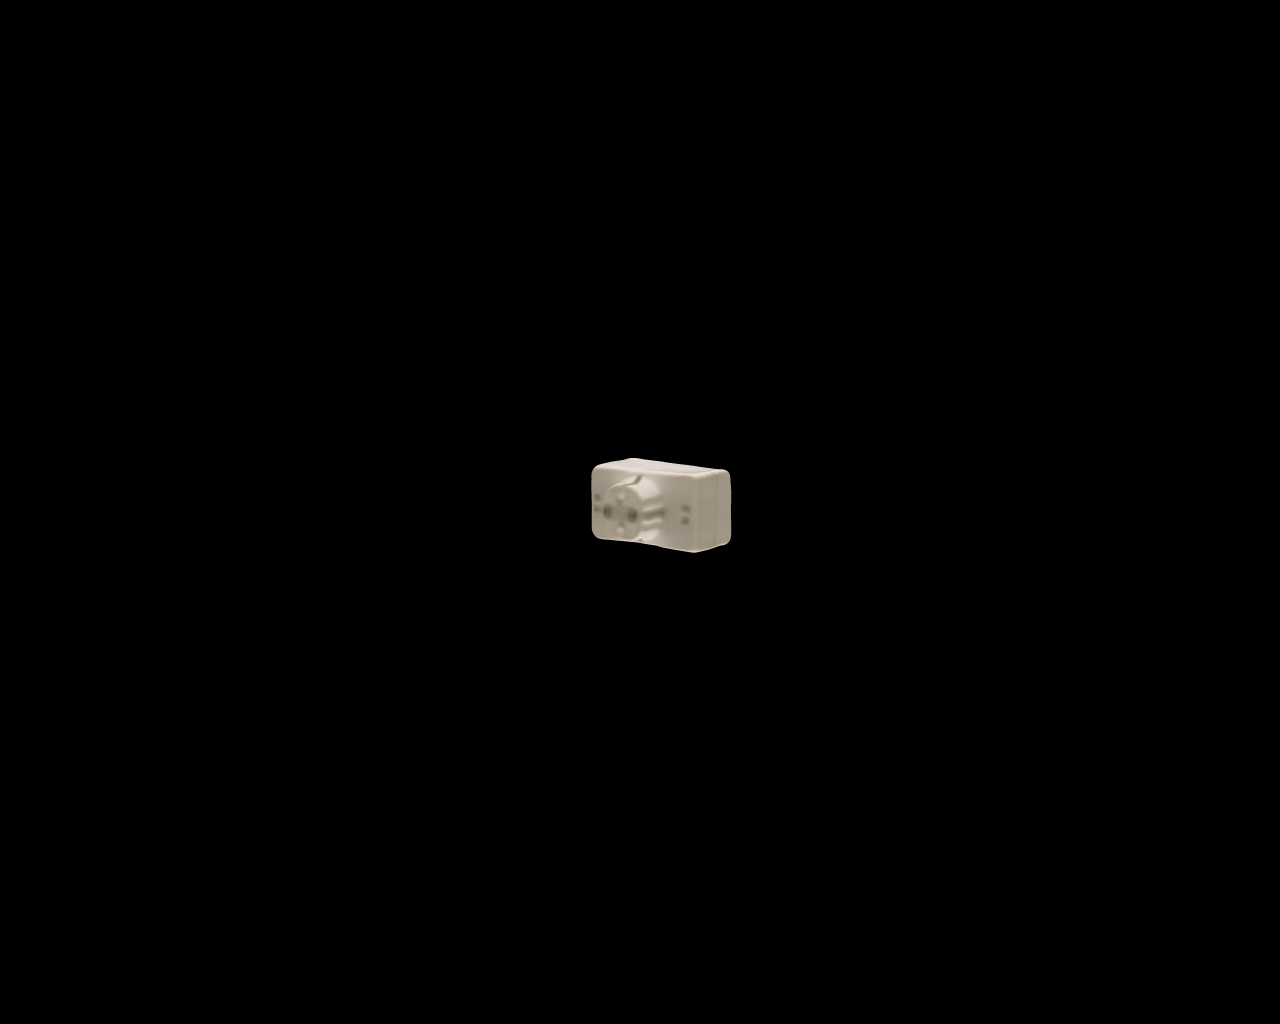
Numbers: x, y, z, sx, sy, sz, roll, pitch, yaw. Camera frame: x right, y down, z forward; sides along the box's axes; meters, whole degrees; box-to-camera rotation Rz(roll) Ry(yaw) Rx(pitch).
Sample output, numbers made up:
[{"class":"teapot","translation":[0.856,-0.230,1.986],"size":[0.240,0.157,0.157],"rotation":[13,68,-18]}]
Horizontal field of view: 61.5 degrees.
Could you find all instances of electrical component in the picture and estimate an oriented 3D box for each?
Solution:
[{"class":"electrical component","translation":[0.001,-0.003,0.650],"size":[0.083,0.047,0.076],"rotation":[8,13,39]}]
